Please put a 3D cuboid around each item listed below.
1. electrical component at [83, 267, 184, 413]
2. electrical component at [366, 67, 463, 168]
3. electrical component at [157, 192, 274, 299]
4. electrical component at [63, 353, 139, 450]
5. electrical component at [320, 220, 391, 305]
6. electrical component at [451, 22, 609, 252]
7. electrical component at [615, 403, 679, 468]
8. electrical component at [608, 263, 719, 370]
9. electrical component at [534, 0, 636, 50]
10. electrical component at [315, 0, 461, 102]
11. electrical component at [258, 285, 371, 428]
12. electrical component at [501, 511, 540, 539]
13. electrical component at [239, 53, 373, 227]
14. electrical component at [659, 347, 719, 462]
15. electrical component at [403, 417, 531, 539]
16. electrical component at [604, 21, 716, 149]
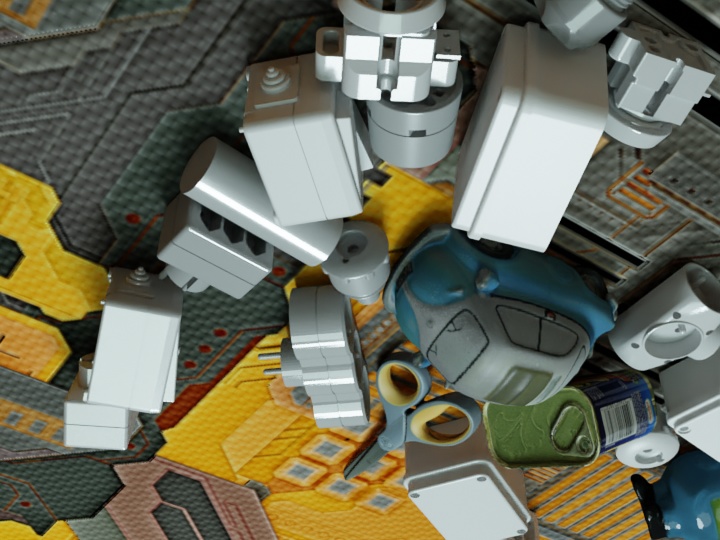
[{"bbox_3d":[-0.152,0.043,0.751,0.061,0.061,0.096,11,111,-11],"label":"electrical component"},{"bbox_3d":[0.030,-0.092,0.623,0.055,0.055,0.047,0,141,0],"label":"electrical component"},{"bbox_3d":[-0.105,-0.011,0.717,0.066,0.047,0.077,29,130,-28],"label":"electrical component"},{"bbox_3d":[-0.195,0.087,0.816,0.047,0.065,0.076,5,108,-4],"label":"electrical component"},{"bbox_3d":[0.000,0.000,0.731,0.048,0.048,0.062,-7,144,8],"label":"electrical component"},{"bbox_3d":[0.095,-0.075,0.620,0.057,0.078,0.113,13,136,-3],"label":"electrical component"},{"bbox_3d":[0.222,0.121,0.846,0.048,0.062,0.048,0,137,0],"label":"electrical component"},{"bbox_3d":[0.234,0.041,0.772,0.079,0.044,0.077,25,132,-24],"label":"electrical component"},{"bbox_3d":[0.127,-0.149,0.568,0.043,0.043,0.062,31,128,-29],"label":"electrical component"},{"bbox_3d":[0.016,-0.130,0.579,0.078,0.058,0.057,2,140,-2],"label":"electrical component"},{"bbox_3d":[-0.038,0.067,0.797,0.074,0.052,0.138,-5,137,7],"label":"electrical component"},{"bbox_3d":[0.117,0.250,0.998,0.066,0.047,0.077,29,130,-27],"label":"electrical component"},{"bbox_3d":[-0.030,-0.082,0.629,0.061,0.061,0.096,-8,137,9],"label":"electrical component"},{"bbox_3d":[0.307,0.099,0.826,0.109,0.056,0.109,33,128,-30],"label":"electrical component"},{"bbox_3d":[0.092,0.183,0.918,0.078,0.057,0.113,-18,134,19],"label":"electrical component"},{"bbox_3d":[0.165,-0.104,0.616,0.066,0.048,0.055,14,128,-14],"label":"electrical component"}]
